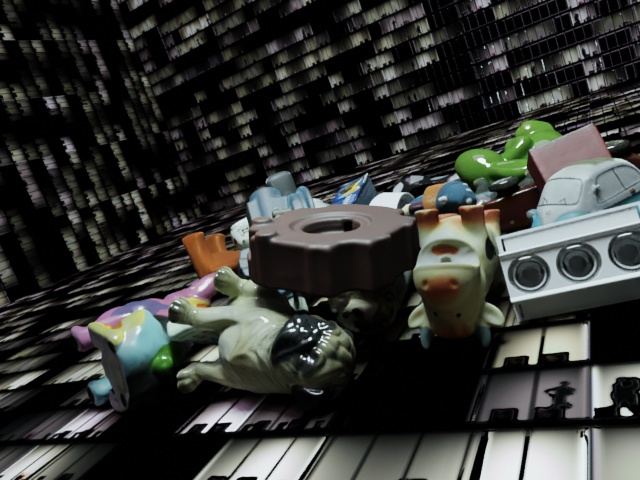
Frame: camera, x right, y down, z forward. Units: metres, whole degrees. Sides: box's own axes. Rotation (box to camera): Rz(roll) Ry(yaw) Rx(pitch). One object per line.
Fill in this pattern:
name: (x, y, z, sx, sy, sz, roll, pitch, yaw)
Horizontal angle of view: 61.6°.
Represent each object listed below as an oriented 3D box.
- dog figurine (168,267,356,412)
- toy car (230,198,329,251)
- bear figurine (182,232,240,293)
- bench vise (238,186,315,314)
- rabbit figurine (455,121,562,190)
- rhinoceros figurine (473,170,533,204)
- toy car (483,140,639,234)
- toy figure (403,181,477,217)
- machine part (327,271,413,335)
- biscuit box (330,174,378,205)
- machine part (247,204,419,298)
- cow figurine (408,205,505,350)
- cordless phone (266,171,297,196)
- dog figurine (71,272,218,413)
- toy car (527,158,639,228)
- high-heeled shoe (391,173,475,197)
dog figurine: (-0.032, 0.099, 0.546, 0.191, 0.121, 0.172, 2, 23, 28)
toy car: (-0.059, -0.028, 0.953, 0.202, 0.056, 0.074, -21, 38, -26)
bear figurine: (-0.139, 0.023, 1.009, 0.196, 0.132, 0.120, -23, -8, 19)
bench vise: (-0.002, 0.006, 0.764, 0.241, 0.128, 0.224, -8, 40, -15)
rabbit figurine: (0.312, -0.108, 0.880, 0.170, 0.121, 0.159, -5, 33, 3)
rhinoceros figurine: (0.245, -0.042, 0.796, 0.190, 0.073, 0.112, -11, 22, 36)
toy car: (0.311, -0.059, 0.689, 0.202, 0.089, 0.053, -19, 10, 13)
toy figure: (0.146, -0.037, 0.673, 0.064, 0.058, 0.154, -9, -13, -21)
machine part: (0.069, 0.043, 0.641, 0.079, 0.079, 0.243, -16, 12, 22)
biscuit box: (0.058, -0.053, 0.945, 0.059, 0.062, 0.203, -22, 16, 21)
machine part: (0.014, 0.004, 0.557, 0.179, 0.056, 0.179, -4, 16, 1)
cow figurine: (0.134, 0.030, 0.521, 0.086, 0.127, 0.195, -8, -1, 24)
cordless phone: (-0.069, -0.009, 0.870, 0.146, 0.184, 0.089, -24, 11, -24)
dog figurine: (-0.185, 0.114, 0.682, 0.192, 0.108, 0.219, -10, 11, 46)
toy car: (0.291, -0.034, 0.562, 0.162, 0.102, 0.109, -25, 12, -16)
high-heeled shoe: (0.239, -0.082, 1.082, 0.249, 0.086, 0.145, -35, 37, 17)
